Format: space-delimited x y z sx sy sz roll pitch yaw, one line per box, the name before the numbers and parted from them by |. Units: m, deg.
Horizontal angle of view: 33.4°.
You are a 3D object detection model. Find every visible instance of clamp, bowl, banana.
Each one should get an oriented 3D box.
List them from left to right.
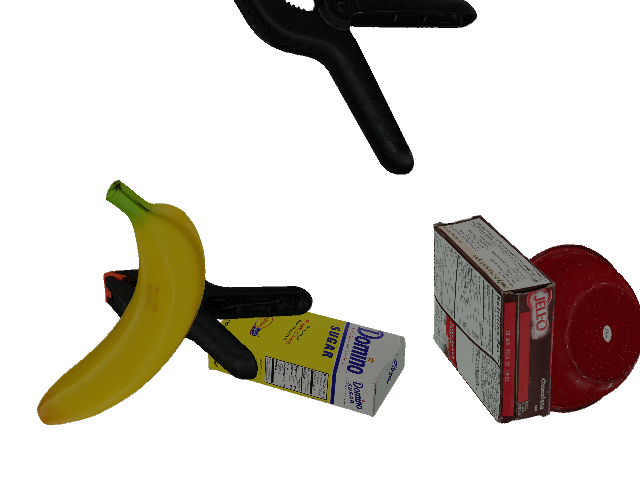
banana | -0.110 0.044 0.615 0.069 0.198 0.037 18 37 -11
clamp | -0.094 0.053 0.874 0.172 0.039 0.120 21 28 24
clamp | 0.010 -0.151 0.771 0.209 0.164 0.036 25 -28 -16
bowl | 0.248 0.084 0.998 0.161 0.162 0.055 0 1 -27

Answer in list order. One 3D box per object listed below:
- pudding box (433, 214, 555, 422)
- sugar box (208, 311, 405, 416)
pudding box | 0.106 0.046 0.666 0.039 0.090 0.113 -9 25 -15
sugar box | -0.013 0.110 1.046 0.176 0.048 0.093 11 28 19
